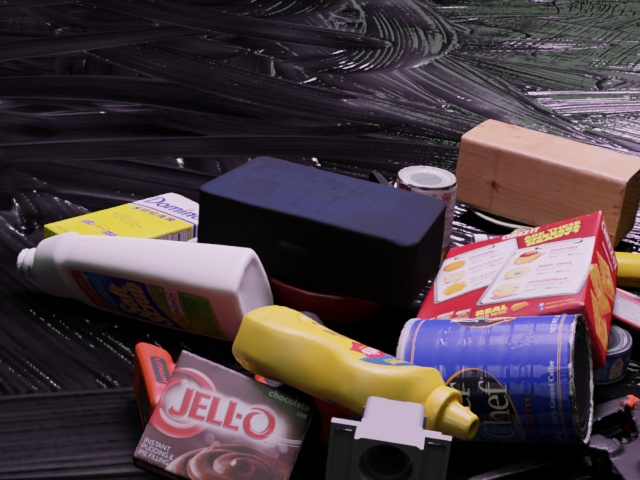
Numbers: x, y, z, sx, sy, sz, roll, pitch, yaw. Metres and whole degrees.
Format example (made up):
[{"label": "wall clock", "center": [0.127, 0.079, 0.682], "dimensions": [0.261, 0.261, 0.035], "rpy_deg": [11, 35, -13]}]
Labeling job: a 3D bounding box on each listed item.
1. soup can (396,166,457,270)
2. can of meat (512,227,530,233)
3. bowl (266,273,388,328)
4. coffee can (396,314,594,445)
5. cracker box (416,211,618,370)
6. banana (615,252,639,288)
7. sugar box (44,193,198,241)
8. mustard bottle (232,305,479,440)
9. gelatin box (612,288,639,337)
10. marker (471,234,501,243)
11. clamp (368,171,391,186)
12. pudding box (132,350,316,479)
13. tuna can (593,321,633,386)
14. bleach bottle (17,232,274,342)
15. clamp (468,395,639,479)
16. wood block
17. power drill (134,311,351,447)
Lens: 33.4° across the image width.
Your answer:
[{"label": "soup can", "center": [0.115, -0.024, 1.196], "dimensions": [0.068, 0.102, 0.068], "rpy_deg": [3, 25, -2]}, {"label": "can of meat", "center": [0.237, 0.029, 1.159], "dimensions": [0.102, 0.057, 0.083], "rpy_deg": [19, 25, 26]}, {"label": "bowl", "center": [0.014, 0.044, 1.086], "dimensions": [0.162, 0.055, 0.162], "rpy_deg": [4, 25, -2]}, {"label": "coffee can", "center": [0.142, 0.113, 0.861], "dimensions": [0.140, 0.103, 0.102], "rpy_deg": [-4, 21, 22]}, {"label": "cracker box", "center": [0.188, 0.059, 1.005], "dimensions": [0.164, 0.072, 0.213], "rpy_deg": [-15, 17, 24]}, {"label": "banana", "center": [0.368, 0.028, 1.202], "dimensions": [0.197, 0.037, 0.069], "rpy_deg": [4, 27, -2]}, {"label": "sugar box", "center": [-0.202, -0.005, 1.168], "dimensions": [0.093, 0.048, 0.175], "rpy_deg": [25, 32, 37]}, {"label": "mustard bottle", "center": [0.032, 0.105, 0.799], "dimensions": [0.192, 0.058, 0.096], "rpy_deg": [20, -2, 34]}, {"label": "gelatin box", "center": [0.327, 0.082, 1.045], "dimensions": [0.089, 0.030, 0.073], "rpy_deg": [28, -2, 39]}, {"label": "marker", "center": [0.239, 0.004, 1.255], "dimensions": [0.121, 0.020, 0.020], "rpy_deg": [2, 25, -7]}, {"label": "clamp", "center": [0.089, -0.042, 1.307], "dimensions": [0.172, 0.039, 0.120], "rpy_deg": [24, 37, 27]}, {"label": "pudding box", "center": [-0.071, 0.146, 0.795], "dimensions": [0.113, 0.039, 0.090], "rpy_deg": [22, 64, 0]}, {"label": "tuna can", "center": [0.254, 0.103, 1.024], "dimensions": [0.086, 0.034, 0.086], "rpy_deg": [4, 25, -2]}, {"label": "bleach bottle", "center": [-0.177, 0.041, 1.032], "dimensions": [0.251, 0.102, 0.068], "rpy_deg": [6, 51, 20]}, {"label": "clamp", "center": [0.230, 0.180, 0.841], "dimensions": [0.165, 0.036, 0.209], "rpy_deg": [12, 22, 35]}, {"label": "wood block", "center": [0.275, -0.071, 1.287], "dimensions": [0.206, 0.091, 0.090], "rpy_deg": [19, 28, 27]}, {"label": "power drill", "center": [-0.061, 0.119, 0.908], "dimensions": [0.187, 0.057, 0.184], "rpy_deg": [-3, 26, -16]}]
